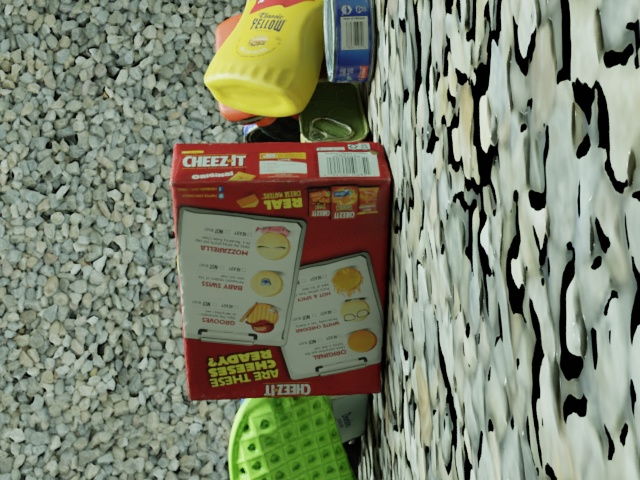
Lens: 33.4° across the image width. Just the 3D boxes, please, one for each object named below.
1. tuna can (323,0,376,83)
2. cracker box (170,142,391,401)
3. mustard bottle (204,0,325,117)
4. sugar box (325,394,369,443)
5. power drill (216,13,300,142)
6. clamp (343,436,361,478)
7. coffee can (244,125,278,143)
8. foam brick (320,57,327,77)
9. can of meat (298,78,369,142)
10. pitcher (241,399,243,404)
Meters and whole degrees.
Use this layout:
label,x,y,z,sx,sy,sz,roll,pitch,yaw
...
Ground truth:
label,x,y,z,sx,sy,sz,roll,pitch,yaw
tuna can,0.023,-0.170,0.861,0.086,0.033,0.086,177,90,-86
cracker box,-0.031,0.026,0.858,0.072,0.164,0.214,-95,4,-55
mustard bottle,-0.023,-0.201,0.944,0.058,0.096,0.191,52,-124,-50
sugar box,-0.011,0.109,1.060,0.093,0.048,0.176,92,154,-51
power drill,-0.036,-0.153,1.067,0.187,0.057,0.184,31,-132,-60
clamp,-0.007,0.262,1.093,0.120,0.039,0.171,19,89,55
coffee can,-0.040,-0.181,1.221,0.103,0.102,0.140,101,166,-72
foam brick,0.001,-0.197,1.010,0.053,0.051,0.078,98,168,-73
can of meat,0.010,-0.081,0.944,0.102,0.057,0.084,-98,5,-50
pitcher,-0.044,0.202,1.490,0.149,0.144,0.243,143,129,-70
